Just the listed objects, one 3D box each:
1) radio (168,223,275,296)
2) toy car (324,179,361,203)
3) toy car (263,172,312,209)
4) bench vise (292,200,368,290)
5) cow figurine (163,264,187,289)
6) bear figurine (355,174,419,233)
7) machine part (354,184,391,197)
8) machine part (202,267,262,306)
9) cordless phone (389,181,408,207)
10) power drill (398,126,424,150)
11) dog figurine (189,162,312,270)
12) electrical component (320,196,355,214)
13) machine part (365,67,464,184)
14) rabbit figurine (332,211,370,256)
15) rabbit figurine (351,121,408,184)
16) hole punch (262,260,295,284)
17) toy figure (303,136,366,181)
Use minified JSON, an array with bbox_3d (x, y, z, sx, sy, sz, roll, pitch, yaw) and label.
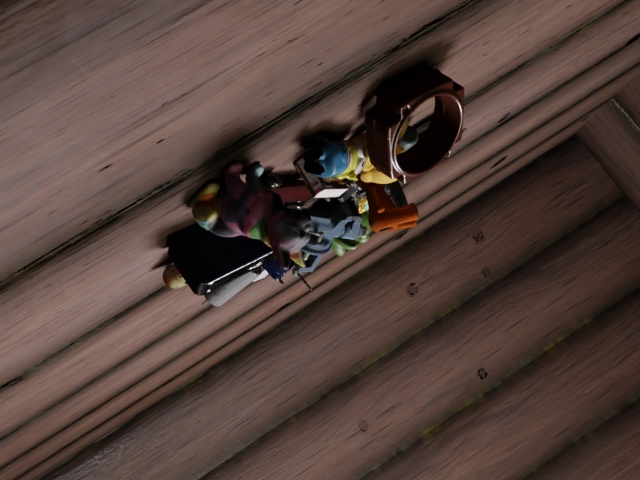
[{"bbox_3d":[-0.190,0.012,1.135,0.229,0.131,0.073,-28,165,-26],"label":"radio"},{"bbox_3d":[0.053,-0.135,1.375,0.073,0.056,0.201,-38,170,17],"label":"toy car"},{"bbox_3d":[-0.077,-0.107,1.153,0.202,0.053,0.089,-14,143,-54],"label":"toy car"},{"bbox_3d":[0.002,0.003,1.376,0.223,0.129,0.240,-1,133,-38],"label":"bench vise"},{"bbox_3d":[-0.265,0.055,1.231,0.195,0.085,0.127,-25,172,-24],"label":"cow figurine"},{"bbox_3d":[0.159,-0.120,1.333,0.132,0.196,0.120,-12,165,4],"label":"bear figurine"},{"bbox_3d":[0.143,-0.135,1.466,0.084,0.039,0.139,14,172,-19],"label":"machine part"},{"bbox_3d":[-0.249,0.114,1.521,0.243,0.079,0.079,-37,168,20],"label":"machine part"},{"bbox_3d":[0.188,-0.105,1.628,0.089,0.146,0.184,-16,164,-15],"label":"cordless phone"},{"bbox_3d":[0.243,-0.239,1.413,0.207,0.086,0.232,-20,162,-13],"label":"power drill"},{"bbox_3d":[-0.117,-0.025,0.975,0.191,0.219,0.108,-38,164,18],"label":"dog figurine"},{"bbox_3d":[0.037,-0.062,1.507,0.134,0.058,0.114,-47,161,-20],"label":"electrical component"},{"bbox_3d":[0.197,-0.230,1.098,0.201,0.087,0.200,-29,138,-16],"label":"machine part"},{"bbox_3d":[0.059,-0.033,1.629,0.170,0.159,0.121,-7,165,-33],"label":"rabbit figurine"},{"bbox_3d":[0.141,-0.217,1.214,0.162,0.122,0.173,-19,150,-20],"label":"rabbit figurine"},{"bbox_3d":[-0.109,0.035,1.462,0.092,0.142,0.116,-39,-179,31],"label":"hole punch"},{"bbox_3d":[0.027,-0.169,1.097,0.180,0.089,0.082,-18,136,-53],"label":"toy figure"}]
